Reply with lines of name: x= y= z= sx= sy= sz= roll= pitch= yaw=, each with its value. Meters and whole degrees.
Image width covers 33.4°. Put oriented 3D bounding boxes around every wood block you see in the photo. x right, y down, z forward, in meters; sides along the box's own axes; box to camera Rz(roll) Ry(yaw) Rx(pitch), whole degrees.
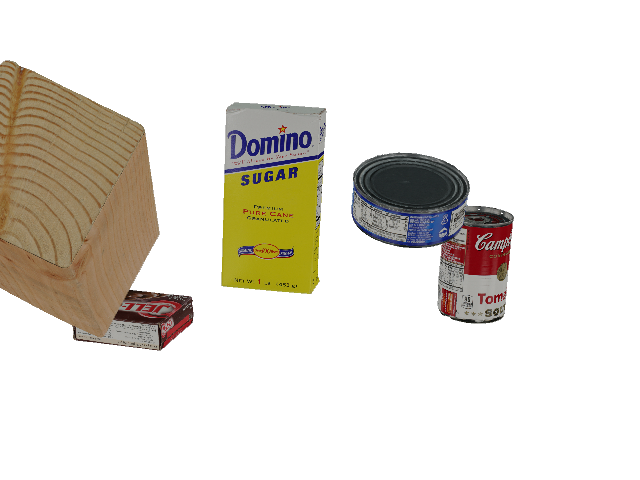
wood block: x=-0.162 y=-0.015 z=0.662 sx=0.090 sy=0.090 sz=0.206 roll=27 pitch=-16 yaw=2

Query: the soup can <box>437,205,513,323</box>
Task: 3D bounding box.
soup can: x=0.152 y=0.023 z=1.053 sx=0.068 sy=0.102 sz=0.068 roll=2 pitch=16 yaw=-1

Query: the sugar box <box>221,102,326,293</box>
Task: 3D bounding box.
sugar box: x=-0.046 y=-0.041 z=1.026 sx=0.093 sy=0.176 sz=0.048 roll=4 pitch=16 yaw=8

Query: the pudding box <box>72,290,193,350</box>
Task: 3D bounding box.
pudding box: x=-0.215 y=0.089 z=1.224 sx=0.114 sy=0.039 sz=0.090 roll=3 pitch=16 yaw=17

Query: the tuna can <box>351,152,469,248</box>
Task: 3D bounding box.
tuna can: x=0.066 y=-0.030 z=0.789 sx=0.086 sy=0.034 sz=0.086 roll=3 pitch=33 yaw=-2
